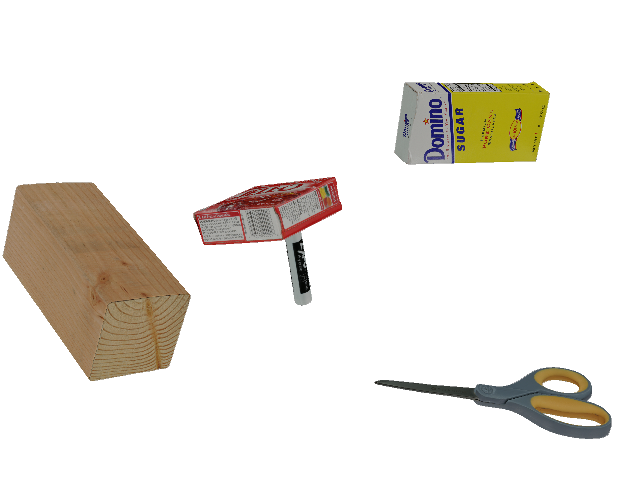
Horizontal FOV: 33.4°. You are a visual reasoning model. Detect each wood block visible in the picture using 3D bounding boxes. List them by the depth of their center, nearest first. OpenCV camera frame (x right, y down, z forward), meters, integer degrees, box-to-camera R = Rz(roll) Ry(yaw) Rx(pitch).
[{"bbox_3d":[-0.224,0.033,1.048,0.090,0.091,0.206,-5,36,-40],"label":"wood block"}]

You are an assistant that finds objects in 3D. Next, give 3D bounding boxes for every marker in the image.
[{"bbox_3d":[-0.025,0.014,1.103,0.020,0.121,0.020,-6,33,3],"label":"marker"}]

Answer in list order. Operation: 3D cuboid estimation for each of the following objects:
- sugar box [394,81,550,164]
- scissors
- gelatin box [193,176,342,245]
[{"bbox_3d":[0.182,-0.141,1.283,0.176,0.093,0.048,-5,28,-20],"label":"sugar box"},{"bbox_3d":[0.156,0.128,0.939,0.202,0.016,0.096,14,28,12],"label":"scissors"},{"bbox_3d":[-0.040,-0.023,0.814,0.089,0.030,0.073,-3,16,42],"label":"gelatin box"}]
